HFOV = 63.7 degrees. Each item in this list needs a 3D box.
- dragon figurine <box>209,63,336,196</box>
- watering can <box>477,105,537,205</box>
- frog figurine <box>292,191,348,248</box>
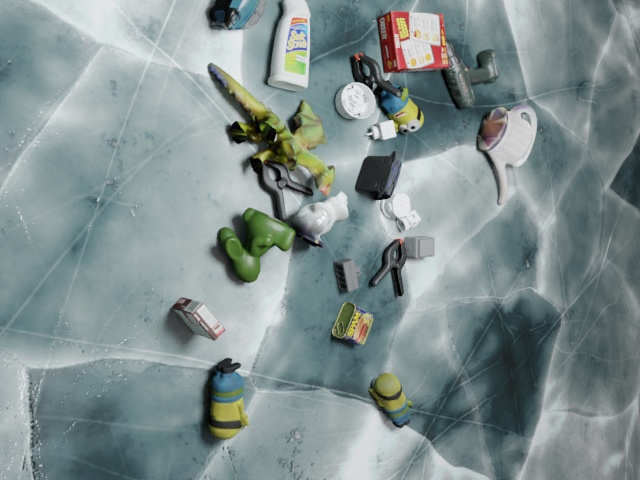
[{"bbox_3d":[-0.090,-0.285,1.290,0.120,0.410,0.246,-28,3,41],"label":"dragon figurine"},{"bbox_3d":[0.632,-0.307,1.764,0.223,0.347,0.105,19,3,-29],"label":"watering can"},{"bbox_3d":[0.004,-0.067,1.324,0.123,0.161,0.136,28,-9,10],"label":"frog figurine"}]
